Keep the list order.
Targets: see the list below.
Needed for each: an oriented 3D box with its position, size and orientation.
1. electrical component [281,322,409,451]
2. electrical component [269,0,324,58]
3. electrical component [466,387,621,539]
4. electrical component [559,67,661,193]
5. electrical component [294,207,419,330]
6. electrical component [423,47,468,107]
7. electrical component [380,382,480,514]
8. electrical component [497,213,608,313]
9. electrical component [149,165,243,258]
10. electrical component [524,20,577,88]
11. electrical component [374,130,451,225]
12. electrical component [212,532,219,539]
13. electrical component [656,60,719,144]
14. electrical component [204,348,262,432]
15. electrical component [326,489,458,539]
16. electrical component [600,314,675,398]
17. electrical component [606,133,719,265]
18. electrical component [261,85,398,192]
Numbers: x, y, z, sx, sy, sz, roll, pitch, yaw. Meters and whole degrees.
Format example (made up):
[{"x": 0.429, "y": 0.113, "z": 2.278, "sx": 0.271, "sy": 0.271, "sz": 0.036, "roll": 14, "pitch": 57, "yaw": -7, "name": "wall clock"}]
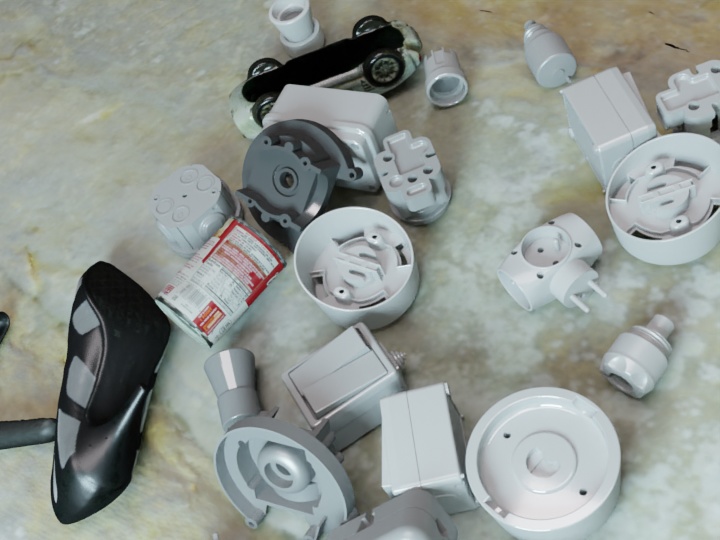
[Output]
[{"x": -0.006, "y": 0.089, "z": 0.861, "sx": 0.096, "sy": 0.061, "sz": 0.061, "roll": -33, "pitch": 53, "yaw": -4, "name": "electrical component"}, {"x": -0.065, "y": -0.253, "z": 1.120, "sx": 0.045, "sy": 0.055, "sz": 0.045, "roll": -10, "pitch": 55, "yaw": 14, "name": "electrical component"}, {"x": 0.135, "y": 0.145, "z": 0.771, "sx": 0.108, "sy": 0.060, "sz": 0.108, "roll": -10, "pitch": 55, "yaw": 14, "name": "electrical component"}, {"x": 0.217, "y": -0.127, "z": 0.926, "sx": 0.061, "sy": 0.061, "sz": 0.096, "roll": -23, "pitch": 52, "yaw": 4, "name": "electrical component"}, {"x": 0.000, "y": 0.000, "z": 0.918, "sx": 0.099, "sy": 0.064, "sz": 0.099, "roll": -10, "pitch": 55, "yaw": 14, "name": "electrical component"}, {"x": 0.081, "y": -0.186, "z": 1.032, "sx": 0.040, "sy": 0.040, "sz": 0.046, "roll": -16, "pitch": 48, "yaw": 10, "name": "electrical component"}, {"x": 0.048, "y": 0.132, "z": 0.812, "sx": 0.061, "sy": 0.061, "sz": 0.096, "roll": -15, "pitch": 53, "yaw": 10, "name": "electrical component"}, {"x": 0.165, "y": 0.003, "z": 0.868, "sx": 0.077, "sy": 0.044, "sz": 0.079, "roll": -38, "pitch": 53, "yaw": -7, "name": "electrical component"}, {"x": -0.156, "y": -0.056, "z": 1.022, "sx": 0.080, "sy": 0.051, "sz": 0.080, "roll": -10, "pitch": 55, "yaw": 14, "name": "electrical component"}, {"x": 0.174, "y": -0.206, "z": 1.010, "sx": 0.040, "sy": 0.040, "sz": 0.078, "roll": -23, "pitch": 52, "yaw": 4, "name": "electrical component"}, {"x": 0.049, "y": -0.077, "z": 0.957, "sx": 0.058, "sy": 0.057, "sz": 0.078, "roll": -22, "pitch": 53, "yaw": 5, "name": "electrical component"}, {"x": -0.112, "y": 0.237, "z": 0.810, "sx": 0.077, "sy": 0.044, "sz": 0.079, "roll": -21, "pitch": 53, "yaw": 5, "name": "electrical component"}, {"x": 0.292, "y": -0.134, "z": 0.906, "sx": 0.078, "sy": 0.057, "sz": 0.058, "roll": -20, "pitch": 53, "yaw": 6, "name": "electrical component"}, {"x": -0.104, "y": 0.104, "z": 0.902, "sx": 0.044, "sy": 0.044, "sz": 0.065, "roll": -21, "pitch": 58, "yaw": 6, "name": "electrical component"}, {"x": 0.017, "y": 0.204, "z": 0.751, "sx": 0.095, "sy": 0.053, "sz": 0.059, "roll": -32, "pitch": 13, "yaw": 21, "name": "electrical component"}, {"x": 0.213, "y": 0.062, "z": 0.811, "sx": 0.043, "sy": 0.043, "sz": 0.062, "roll": 29, "pitch": 69, "yaw": 33, "name": "electrical component"}, {"x": 0.249, "y": -0.056, "z": 0.864, "sx": 0.099, "sy": 0.064, "sz": 0.099, "roll": -10, "pitch": 54, "yaw": 14, "name": "electrical component"}, {"x": -0.027, "y": -0.122, "z": 1.003, "sx": 0.113, "sy": 0.078, "sz": 0.057, "roll": 11, "pitch": 59, "yaw": 26, "name": "electrical component"}]
